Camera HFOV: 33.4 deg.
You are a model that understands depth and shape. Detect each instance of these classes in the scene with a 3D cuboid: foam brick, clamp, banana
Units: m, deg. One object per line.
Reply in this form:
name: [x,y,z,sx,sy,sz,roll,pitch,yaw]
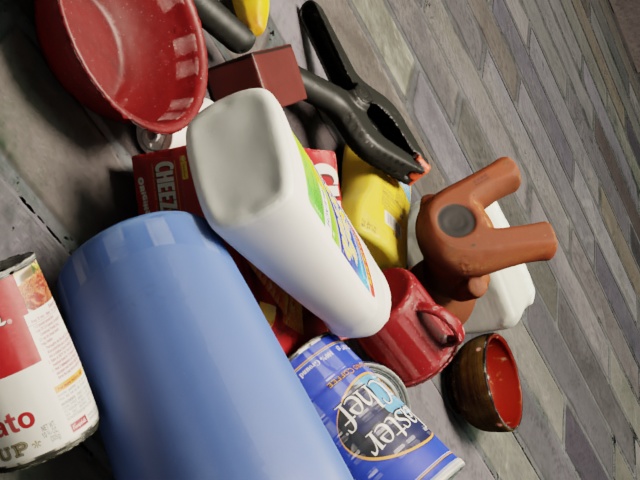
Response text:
foam brick: [-0.055,-0.134,0.921,0.078,0.053,0.051,-33,106,-61]
clamp: [0.024,-0.132,1.034,0.210,0.036,0.164,50,34,-4]
clamp: [-0.114,-0.204,0.851,0.171,0.039,0.120,-19,78,-58]
banana: [-0.074,-0.275,0.960,0.069,0.037,0.198,-5,85,-83]

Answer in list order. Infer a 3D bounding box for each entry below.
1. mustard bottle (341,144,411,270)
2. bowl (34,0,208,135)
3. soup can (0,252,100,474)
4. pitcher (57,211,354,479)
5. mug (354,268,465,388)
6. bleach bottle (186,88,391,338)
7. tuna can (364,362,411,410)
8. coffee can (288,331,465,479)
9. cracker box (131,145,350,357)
mustard bottle: [0.057,-0.055,1.090,0.096,0.058,0.191,45,40,-38]
bowl: [-0.147,-0.145,0.743,0.162,0.055,0.162,36,47,-51]
soup can: [-0.169,0.066,0.580,0.068,0.069,0.102,-39,112,-61]
pitcher: [-0.066,0.111,0.636,0.144,0.149,0.243,-4,56,-40]
mug: [0.083,0.081,1.013,0.081,0.117,0.093,52,56,-30]
bleach bottle: [-0.005,0.001,0.757,0.250,0.068,0.102,48,22,-57]
tuna can: [0.035,0.147,0.918,0.086,0.034,0.086,3,83,-23]
coffee can: [0.023,0.153,0.796,0.140,0.103,0.102,44,21,17]
cracker box: [-0.048,0.012,0.824,0.213,0.072,0.164,-6,88,-63]
